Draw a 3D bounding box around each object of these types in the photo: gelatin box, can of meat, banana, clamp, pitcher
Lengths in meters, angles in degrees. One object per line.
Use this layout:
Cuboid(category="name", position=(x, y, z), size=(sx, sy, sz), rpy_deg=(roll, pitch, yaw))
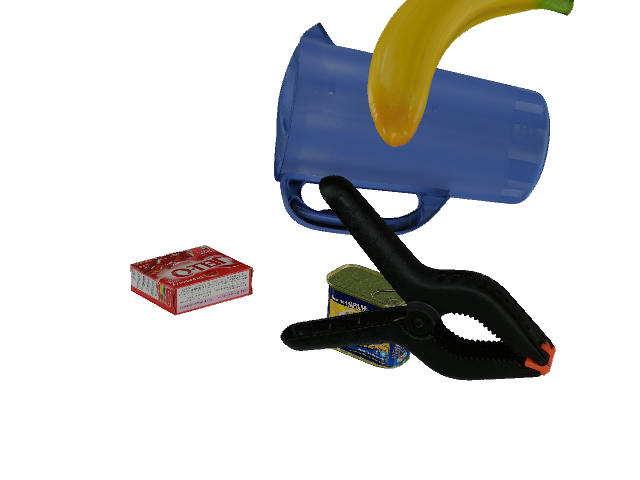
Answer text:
Cuboid(category="gelatin box", position=(-0.118, 0.035, 0.977), size=(0.089, 0.030, 0.073), rpy_deg=(-15, 26, -38))
Cuboid(category="can of meat", position=(0.055, 0.084, 1.171), size=(0.102, 0.084, 0.057), rpy_deg=(20, 31, 30))
Cuboid(category="banana", position=(0.076, -0.123, 0.625), size=(0.070, 0.037, 0.197), rpy_deg=(32, 51, 23))
Cuboid(category="clamp", position=(0.074, 0.043, 0.793), size=(0.210, 0.165, 0.036), rpy_deg=(16, 37, 14))
Cuboid(category="pitcher", position=(0.079, -0.092, 0.983), size=(0.242, 0.149, 0.145), rpy_deg=(9, 36, -7))
